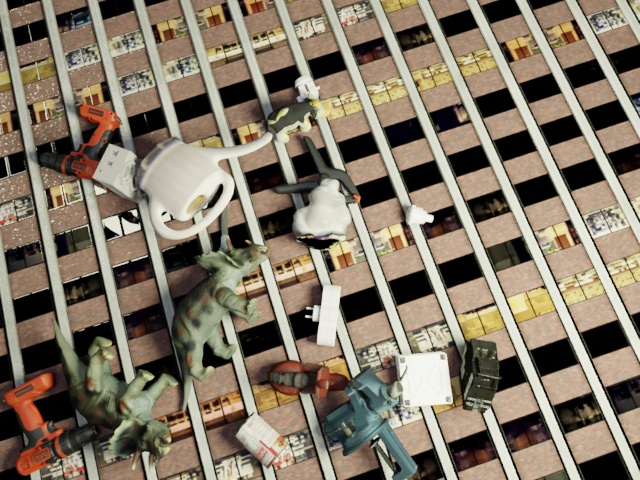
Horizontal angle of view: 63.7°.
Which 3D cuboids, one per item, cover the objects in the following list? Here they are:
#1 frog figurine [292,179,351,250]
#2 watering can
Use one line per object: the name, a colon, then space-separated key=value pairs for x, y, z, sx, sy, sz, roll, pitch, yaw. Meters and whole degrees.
frog figurine: x=0.004 y=-0.061 z=1.221 sx=0.137 sy=0.163 sz=0.120 roll=-7 pitch=-27 yaw=15
watering can: x=-0.289 y=-0.167 z=1.221 sx=0.225 sy=0.350 sz=0.103 roll=36 pitch=-10 yaw=11
